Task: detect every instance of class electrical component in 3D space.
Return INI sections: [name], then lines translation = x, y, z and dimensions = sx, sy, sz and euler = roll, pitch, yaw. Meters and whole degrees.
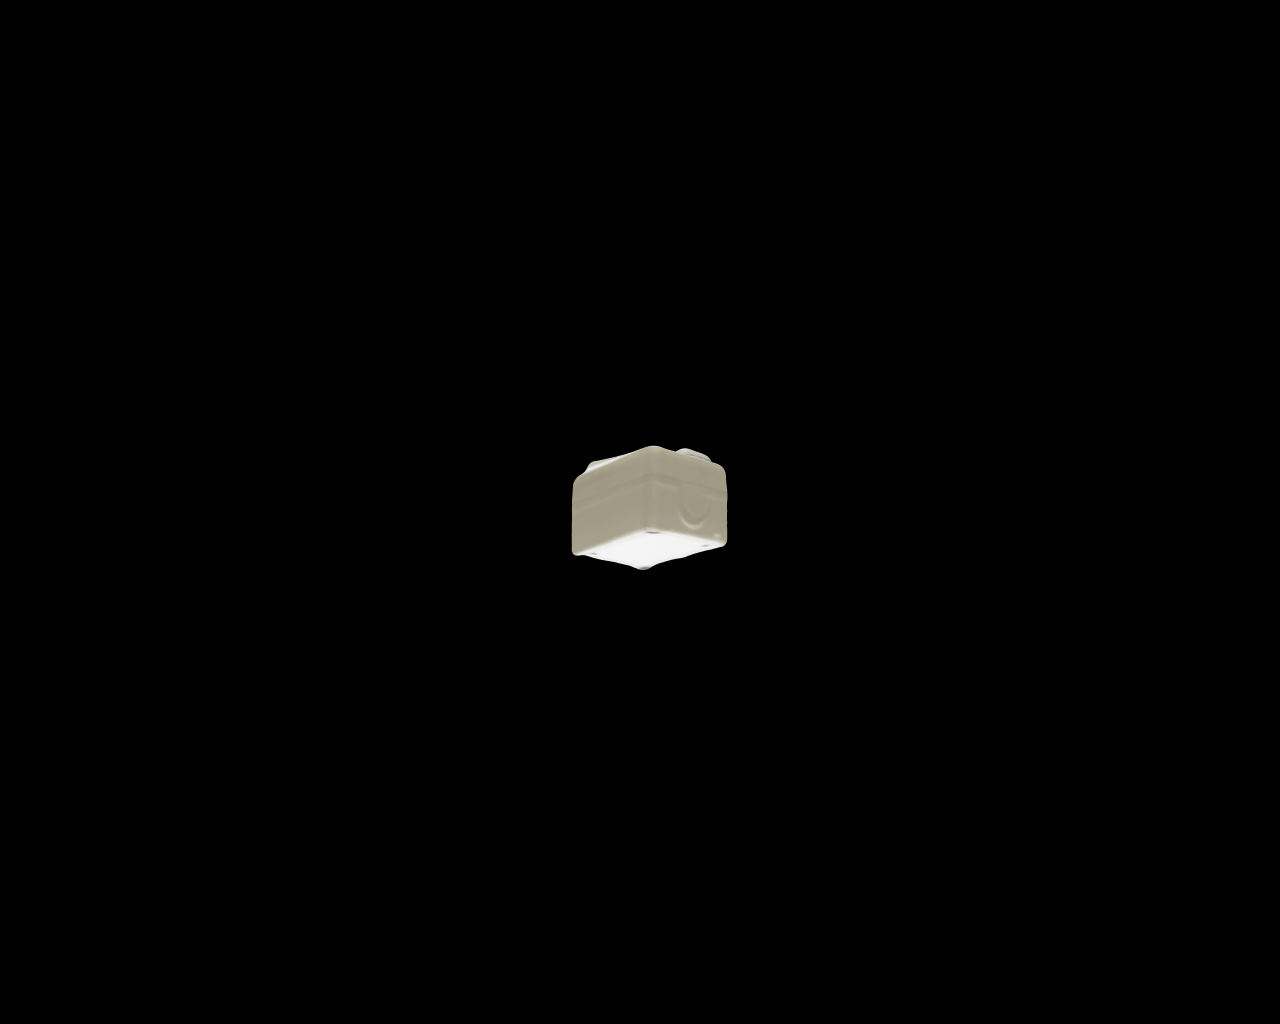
[electrical component]
translation = 0.001, -0.003, 0.650
dimensions = 0.062, 0.061, 0.096
euler = 14, -22, -38
